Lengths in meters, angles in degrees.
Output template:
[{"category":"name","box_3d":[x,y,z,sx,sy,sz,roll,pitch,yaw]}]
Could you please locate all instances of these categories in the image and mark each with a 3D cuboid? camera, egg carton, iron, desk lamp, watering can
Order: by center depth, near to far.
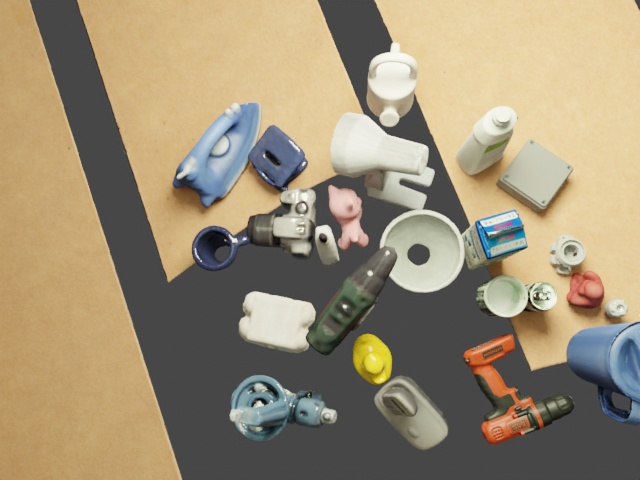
[{"category":"desk lamp","box_3d":[0.128,-0.153,1.121,0.203,0.213,0.118,18,83,7]},{"category":"watering can","box_3d":[0.148,-0.316,1.154,0.101,0.194,0.173,-17,80,1]},{"category":"egg carton","box_3d":[-0.087,0.168,1.159,0.150,0.069,0.107,10,82,5]},{"category":"camera","box_3d":[-0.078,-0.036,1.174,0.136,0.101,0.143,3,82,4]},{"category":"iron","box_3d":[-0.209,-0.204,1.187,0.118,0.141,0.258,32,85,8]}]

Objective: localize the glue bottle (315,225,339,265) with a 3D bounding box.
[{"category":"glue bottle","box_3d":[0.010,0.004,1.125,0.037,0.173,0.078,-14,80,2]}]

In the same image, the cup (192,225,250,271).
[{"category":"cup","box_3d":[-0.195,0.018,1.176,0.117,0.095,0.091,-17,80,1]}]

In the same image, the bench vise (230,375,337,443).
[{"category":"bench vise","box_3d":[-0.079,0.307,1.061,0.207,0.220,0.121,-12,81,2]}]

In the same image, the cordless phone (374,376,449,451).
[{"category":"cordless phone","box_3d":[0.174,0.326,1.060,0.147,0.185,0.094,43,86,9]}]

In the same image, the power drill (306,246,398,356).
[{"category":"power drill","box_3d":[0.064,0.115,1.087,0.075,0.208,0.230,37,85,9]}]

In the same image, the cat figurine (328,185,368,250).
[{"category":"cat figurine","box_3d":[0.057,-0.049,1.158,0.067,0.118,0.128,-14,81,2]}]

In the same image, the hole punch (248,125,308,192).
[{"category":"hole punch","box_3d":[-0.089,-0.169,1.200,0.108,0.091,0.101,43,86,9]}]

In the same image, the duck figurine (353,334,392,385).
[{"category":"duck figurine","box_3d":[0.103,0.237,1.128,0.077,0.086,0.104,-22,80,0]}]

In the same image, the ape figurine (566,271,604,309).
[{"category":"ape figurine","box_3d":[0.524,0.099,1.118,0.078,0.092,0.076,-34,80,-2]}]

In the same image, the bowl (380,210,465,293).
[{"category":"bowl","box_3d":[0.204,0.026,1.159,0.167,0.075,0.167,-1,81,4]}]
